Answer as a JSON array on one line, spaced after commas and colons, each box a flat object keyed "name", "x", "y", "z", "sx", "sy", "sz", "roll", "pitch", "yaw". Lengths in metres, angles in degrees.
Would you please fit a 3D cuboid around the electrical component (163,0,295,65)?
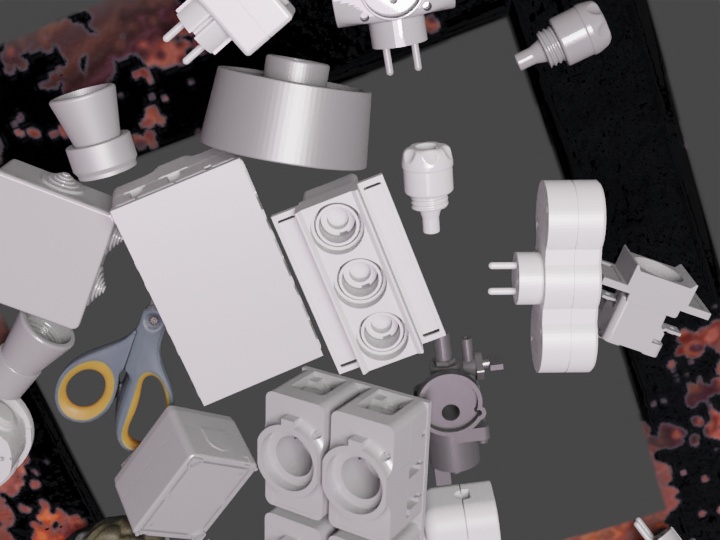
[{"name": "electrical component", "x": -0.092, "y": -0.165, "z": 0.691, "sx": 0.077, "sy": 0.047, "sz": 0.065, "roll": -39, "pitch": 105, "yaw": 12}]

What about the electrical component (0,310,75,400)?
[{"name": "electrical component", "x": -0.241, "y": 0.061, "z": 0.769, "sx": 0.044, "sy": 0.044, "sz": 0.065, "roll": 39, "pitch": 108, "yaw": -12}]

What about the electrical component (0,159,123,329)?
[{"name": "electrical component", "x": -0.218, "y": -0.020, "z": 0.737, "sx": 0.100, "sy": 0.048, "sz": 0.099, "roll": 21, "pitch": 107, "yaw": -7}]

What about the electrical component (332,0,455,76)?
[{"name": "electrical component", "x": 0.023, "y": -0.166, "z": 0.693, "sx": 0.077, "sy": 0.044, "sz": 0.079, "roll": -9, "pitch": 108, "yaw": 2}]

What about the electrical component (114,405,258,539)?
[{"name": "electrical component", "x": -0.132, "y": 0.150, "z": 0.782, "sx": 0.062, "sy": 0.061, "sz": 0.096, "roll": 20, "pitch": 115, "yaw": -43}]

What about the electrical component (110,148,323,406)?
[{"name": "electrical component", "x": -0.096, "y": 0.001, "z": 0.729, "sx": 0.089, "sy": 0.061, "sz": 0.150, "roll": -23, "pitch": 112, "yaw": -3}]

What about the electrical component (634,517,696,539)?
[{"name": "electrical component", "x": 0.234, "y": 0.222, "z": 0.818, "sx": 0.047, "sy": 0.066, "sz": 0.076, "roll": -40, "pitch": 76, "yaw": 12}]

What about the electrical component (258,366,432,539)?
[{"name": "electrical component", "x": -0.014, "y": 0.176, "z": 0.774, "sx": 0.105, "sy": 0.060, "sz": 0.186, "roll": 12, "pitch": 111, "yaw": 29}]

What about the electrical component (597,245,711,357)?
[{"name": "electrical component", "x": 0.199, "y": 0.024, "z": 0.759, "sx": 0.081, "sy": 0.042, "sz": 0.063, "roll": 19, "pitch": 109, "yaw": -6}]

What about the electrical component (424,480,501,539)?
[{"name": "electrical component", "x": 0.076, "y": 0.212, "z": 0.815, "sx": 0.059, "sy": 0.053, "sz": 0.095, "roll": -8, "pitch": 108, "yaw": 2}]

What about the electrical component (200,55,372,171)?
[{"name": "electrical component", "x": -0.044, "y": -0.104, "z": 0.683, "sx": 0.108, "sy": 0.108, "sz": 0.060, "roll": 9, "pitch": 102, "yaw": -4}]

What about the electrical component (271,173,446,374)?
[{"name": "electrical component", "x": 0.000, "y": 0.000, "z": 0.738, "sx": 0.079, "sy": 0.063, "sz": 0.121, "roll": -21, "pitch": 107, "yaw": 6}]

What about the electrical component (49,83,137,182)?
[{"name": "electrical component", "x": -0.177, "y": -0.092, "z": 0.716, "sx": 0.045, "sy": 0.045, "sz": 0.055, "roll": -13, "pitch": 109, "yaw": 4}]

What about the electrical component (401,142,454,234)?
[{"name": "electrical component", "x": 0.047, "y": -0.055, "z": 0.736, "sx": 0.035, "sy": 0.035, "sz": 0.061, "roll": -5, "pitch": 111, "yaw": 1}]

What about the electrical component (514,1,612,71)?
[{"name": "electrical component", "x": 0.131, "y": -0.149, "z": 0.705, "sx": 0.061, "sy": 0.035, "sz": 0.035, "roll": -25, "pitch": 107, "yaw": 10}]

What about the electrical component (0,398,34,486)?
[{"name": "electrical component", "x": -0.283, "y": 0.124, "z": 0.783, "sx": 0.080, "sy": 0.051, "sz": 0.080, "roll": 0, "pitch": 108, "yaw": 0}]

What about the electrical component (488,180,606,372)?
[{"name": "electrical component", "x": 0.126, "y": 0.006, "z": 0.747, "sx": 0.074, "sy": 0.052, "sz": 0.138, "roll": -1, "pitch": 108, "yaw": 0}]
